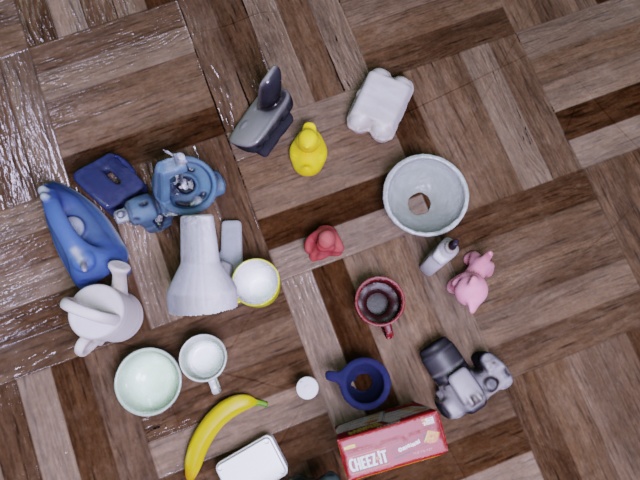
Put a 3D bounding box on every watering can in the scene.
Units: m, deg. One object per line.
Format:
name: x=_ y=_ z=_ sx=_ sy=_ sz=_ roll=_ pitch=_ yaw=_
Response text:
watering can: x=-0.393 y=0.122 z=1.024 sx=0.101 sy=0.194 sz=0.173 roll=2 pitch=78 yaw=0

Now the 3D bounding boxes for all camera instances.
camera: x=0.260 y=0.240 z=1.054 sx=0.143 sy=0.101 sz=0.137 roll=-32 pitch=80 yaw=-7

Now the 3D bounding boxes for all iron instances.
iron: x=-0.472 y=-0.025 z=1.080 sx=0.119 sy=0.141 sz=0.258 roll=-34 pitch=81 yaw=-7

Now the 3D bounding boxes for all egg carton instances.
egg carton: x=0.123 y=-0.278 z=1.175 sx=0.107 sy=0.069 sz=0.150 roll=22 pitch=79 yaw=4

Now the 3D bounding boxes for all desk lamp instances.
desk lamp: x=-0.205 y=0.043 z=1.032 sx=0.118 sy=0.213 sz=0.203 roll=-4 pitch=78 yaw=-1

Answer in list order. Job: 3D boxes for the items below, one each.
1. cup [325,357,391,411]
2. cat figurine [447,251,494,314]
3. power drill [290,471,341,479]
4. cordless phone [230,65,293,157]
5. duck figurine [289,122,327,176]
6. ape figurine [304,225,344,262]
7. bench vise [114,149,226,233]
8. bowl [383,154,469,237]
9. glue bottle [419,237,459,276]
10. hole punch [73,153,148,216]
cup: x=0.066 y=0.260 z=1.051 sx=0.117 sy=0.095 sz=0.092 roll=11 pitch=78 yaw=2
cat figurine: x=0.291 y=0.075 z=1.079 sx=0.067 sy=0.118 sz=0.128 roll=31 pitch=80 yaw=6
power drill: x=-0.056 y=0.466 z=0.949 sx=0.230 sy=0.208 sz=0.075 roll=-36 pitch=80 yaw=-7
cordless phone: x=-0.117 y=-0.253 z=1.109 sx=0.094 sy=0.185 sz=0.148 roll=29 pitch=80 yaw=6
duck figurine: x=-0.024 y=-0.185 z=1.146 sx=0.077 sy=0.086 sz=0.104 roll=5 pitch=78 yaw=1
ape figurine: x=0.010 y=0.004 z=1.104 sx=0.077 sy=0.092 sz=0.076 roll=23 pitch=79 yaw=4
bench vise: x=-0.279 y=-0.082 z=1.054 sx=0.207 sy=0.220 sz=0.121 roll=-44 pitch=82 yaw=-9
bowl: x=0.204 y=-0.081 z=1.133 sx=0.167 sy=0.075 sz=0.167 roll=0 pitch=78 yaw=0
glue bottle: x=0.231 y=0.023 z=1.061 sx=0.037 sy=0.173 sz=0.078 roll=43 pitch=81 yaw=8
hole punch: x=-0.410 y=-0.115 z=1.125 sx=0.108 sy=0.091 sz=0.101 roll=42 pitch=81 yaw=8
